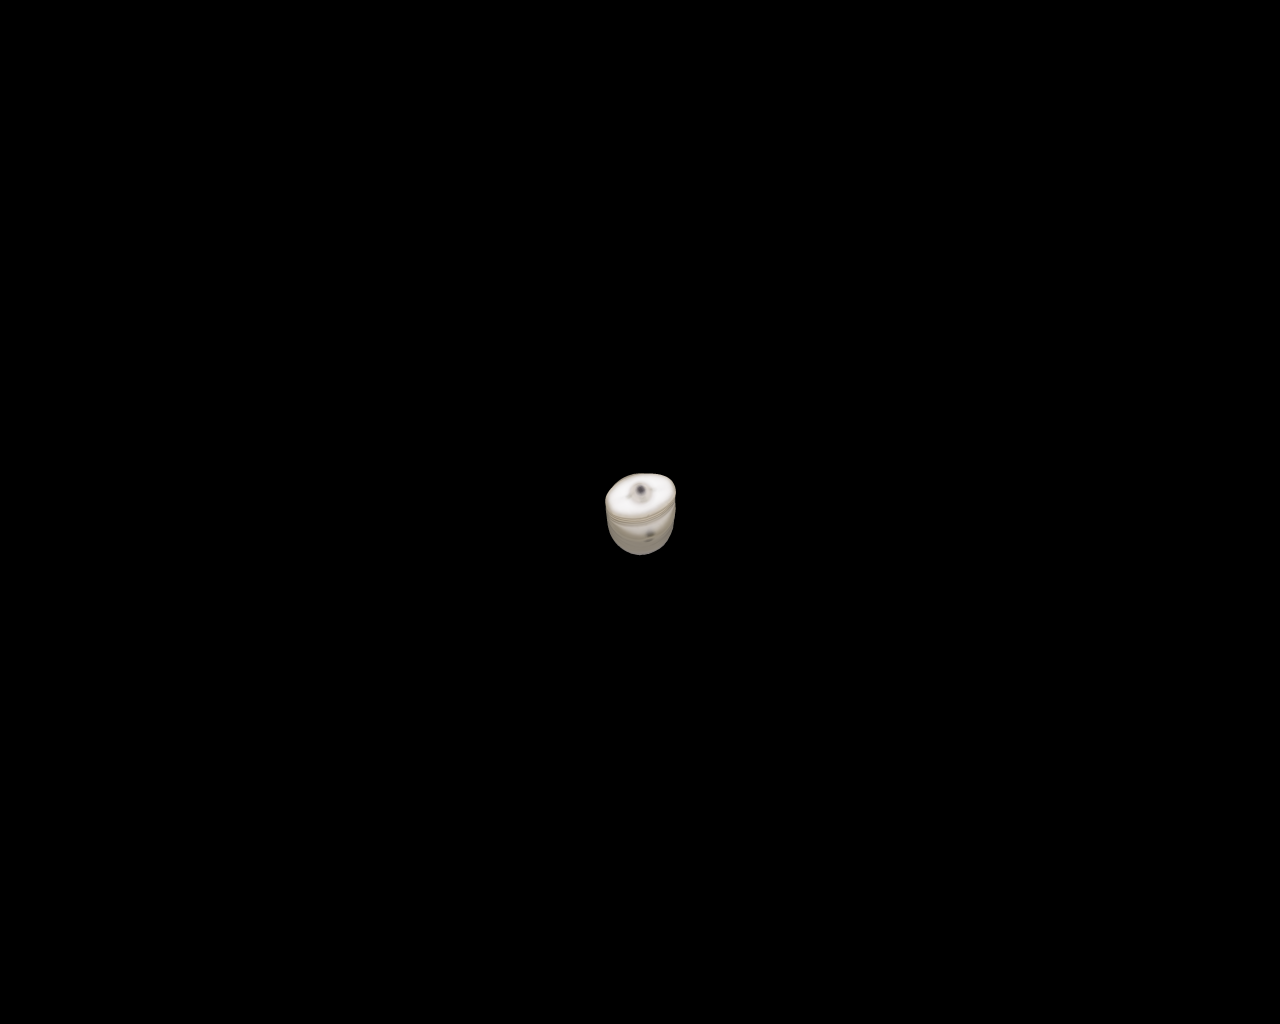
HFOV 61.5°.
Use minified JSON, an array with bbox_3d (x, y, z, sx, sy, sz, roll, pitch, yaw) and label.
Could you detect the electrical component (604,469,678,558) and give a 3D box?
[{"bbox_3d":[0.001,-0.003,0.650,0.043,0.043,0.081,0,-16,0],"label":"electrical component"}]
